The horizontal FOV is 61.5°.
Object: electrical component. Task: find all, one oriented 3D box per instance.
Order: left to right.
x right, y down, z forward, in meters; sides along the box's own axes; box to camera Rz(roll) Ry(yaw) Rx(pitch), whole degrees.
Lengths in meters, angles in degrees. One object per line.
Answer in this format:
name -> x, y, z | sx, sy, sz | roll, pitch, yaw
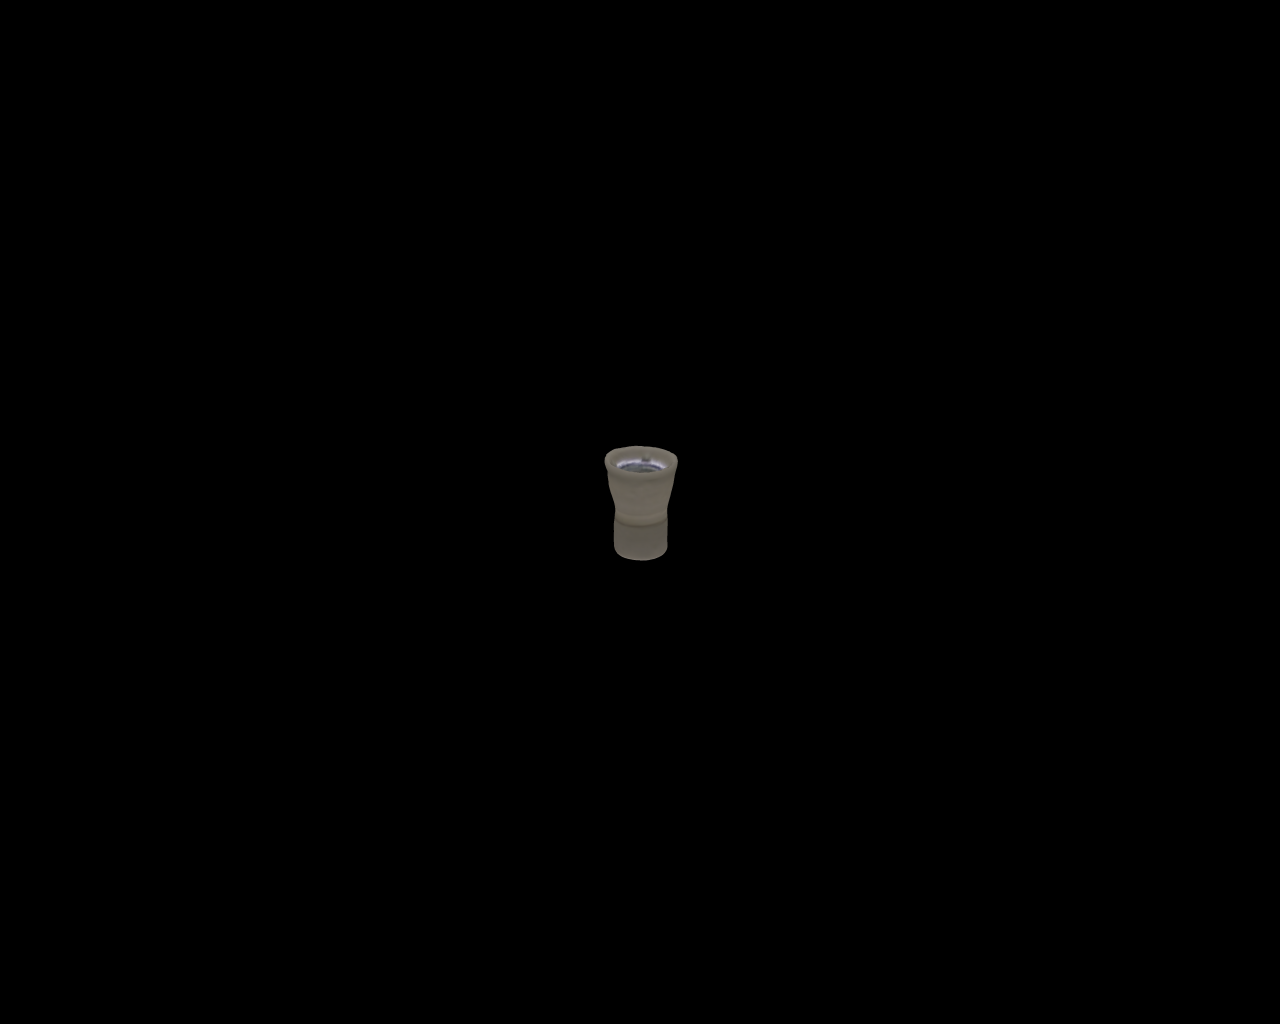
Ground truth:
electrical component -> 0.001, -0.003, 0.650 | 0.044, 0.065, 0.044 | 0, 24, 0
